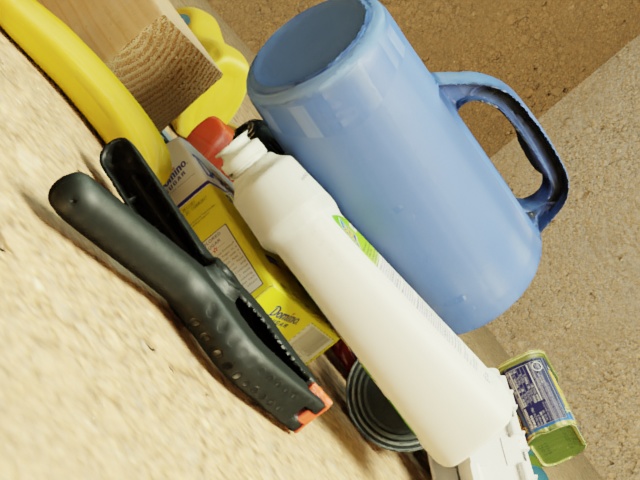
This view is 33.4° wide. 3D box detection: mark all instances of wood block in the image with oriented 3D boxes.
[{"bbox_3d":[-0.176,-0.187,0.867,0.206,0.090,0.090,54,8,34],"label":"wood block"}]

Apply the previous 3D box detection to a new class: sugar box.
[{"bbox_3d":[-0.059,0.007,0.760,0.093,0.048,0.176,44,10,-49],"label":"sugar box"}]

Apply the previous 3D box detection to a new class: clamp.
[{"bbox_3d":[-0.071,0.024,0.624,0.210,0.036,0.164,49,8,-17],"label":"clamp"}]

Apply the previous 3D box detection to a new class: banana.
[{"bbox_3d":[-0.160,-0.104,0.742,0.198,0.037,0.069,50,5,5],"label":"banana"}]

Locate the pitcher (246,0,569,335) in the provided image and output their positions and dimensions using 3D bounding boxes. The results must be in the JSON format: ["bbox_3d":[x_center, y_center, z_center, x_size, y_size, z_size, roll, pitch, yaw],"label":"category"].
[{"bbox_3d":[0.062,-0.057,0.763,0.145,0.149,0.242,5,-37,44],"label":"pitcher"}]

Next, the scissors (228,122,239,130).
[{"bbox_3d":[-0.055,-0.089,1.110,0.202,0.016,0.096,24,19,6],"label":"scissors"}]

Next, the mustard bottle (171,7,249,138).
[{"bbox_3d":[-0.136,-0.184,1.091,0.058,0.096,0.192,17,25,-35],"label":"mustard bottle"}]

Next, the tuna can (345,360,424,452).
[{"bbox_3d":[0.064,0.116,0.801,0.086,0.086,0.033,52,6,17],"label":"tuna can"}]

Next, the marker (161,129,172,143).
[{"bbox_3d":[-0.128,-0.077,0.884,0.121,0.020,0.020,51,7,11],"label":"marker"}]

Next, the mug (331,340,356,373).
[{"bbox_3d":[0.051,0.088,0.889,0.081,0.093,0.117,55,24,0],"label":"mug"}]

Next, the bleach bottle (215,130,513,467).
[{"bbox_3d":[0.023,0.031,0.710,0.251,0.068,0.102,50,4,-5],"label":"bleach bottle"}]

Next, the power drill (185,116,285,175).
[{"bbox_3d":[-0.043,-0.048,0.888,0.184,0.057,0.188,48,-11,-37],"label":"power drill"}]

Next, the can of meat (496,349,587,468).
[{"bbox_3d":[0.221,0.170,1.065,0.102,0.057,0.084,50,16,-54],"label":"can of meat"}]

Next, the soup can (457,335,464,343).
[{"bbox_3d":[0.154,0.155,1.257,0.102,0.068,0.068,54,8,26],"label":"soup can"}]
